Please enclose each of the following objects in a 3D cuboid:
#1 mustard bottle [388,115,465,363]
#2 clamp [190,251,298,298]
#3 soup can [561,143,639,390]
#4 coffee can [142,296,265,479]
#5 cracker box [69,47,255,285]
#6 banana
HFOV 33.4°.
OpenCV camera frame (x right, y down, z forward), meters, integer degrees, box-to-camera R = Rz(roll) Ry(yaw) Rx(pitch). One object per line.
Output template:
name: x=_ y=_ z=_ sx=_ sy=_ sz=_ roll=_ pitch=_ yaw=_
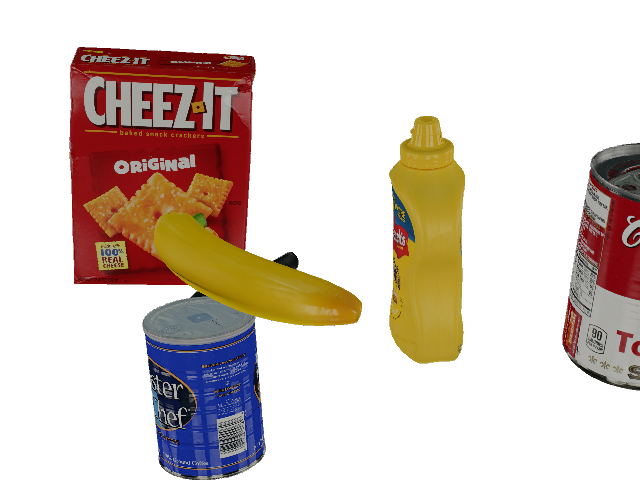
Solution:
mustard bottle: x=0.084 y=-0.005 z=0.844 sx=0.058 sy=0.192 sz=0.096 roll=-4 pitch=26 yaw=-4
clamp: x=-0.096 y=0.061 z=1.253 sx=0.120 sy=0.039 sz=0.171 roll=-5 pitch=37 yaw=17
soup can: x=0.157 y=0.013 z=0.516 sx=0.068 sy=0.102 sz=0.068 roll=2 pitch=27 yaw=-1
coffee can: x=-0.106 y=0.135 z=0.990 sx=0.103 sy=0.140 sz=0.103 roll=-3 pitch=18 yaw=1
cracker box: x=-0.147 y=-0.064 z=0.994 sx=0.164 sy=0.214 sz=0.072 roll=2 pitch=24 yaw=-7
banana: x=-0.057 y=0.014 z=0.703 sx=0.069 sy=0.037 sz=0.198 roll=-19 pitch=31 yaw=-32
